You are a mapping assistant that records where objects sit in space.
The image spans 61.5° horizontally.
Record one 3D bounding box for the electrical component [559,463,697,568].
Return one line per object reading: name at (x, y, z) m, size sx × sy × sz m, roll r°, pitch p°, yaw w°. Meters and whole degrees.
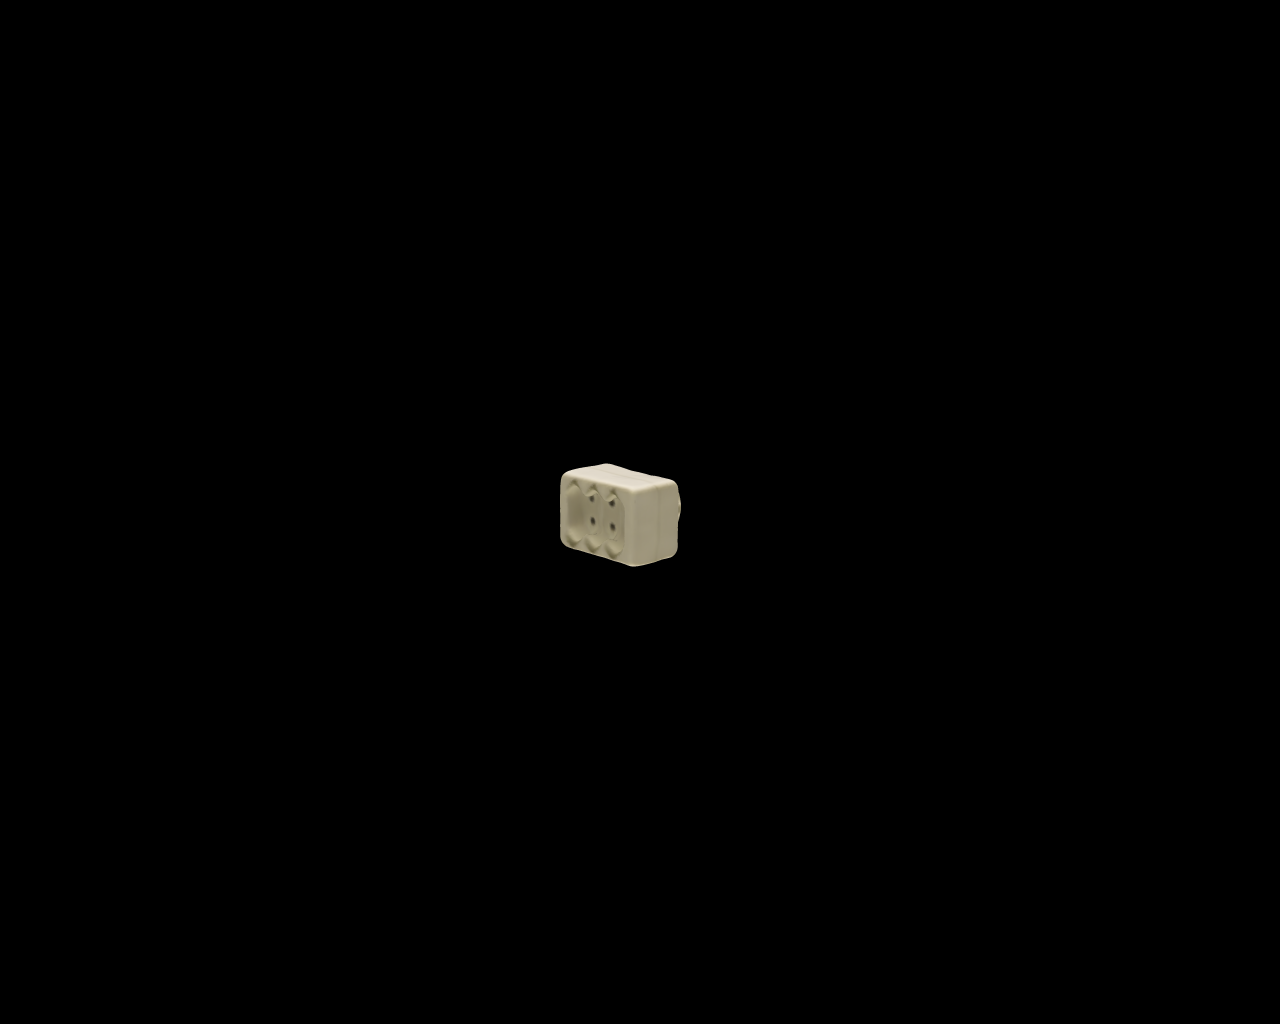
electrical component at (0.001, -0.003, 0.650) m, size 0.077 × 0.047 × 0.066 m, roll -14°, pitch 20°, yaw -42°
